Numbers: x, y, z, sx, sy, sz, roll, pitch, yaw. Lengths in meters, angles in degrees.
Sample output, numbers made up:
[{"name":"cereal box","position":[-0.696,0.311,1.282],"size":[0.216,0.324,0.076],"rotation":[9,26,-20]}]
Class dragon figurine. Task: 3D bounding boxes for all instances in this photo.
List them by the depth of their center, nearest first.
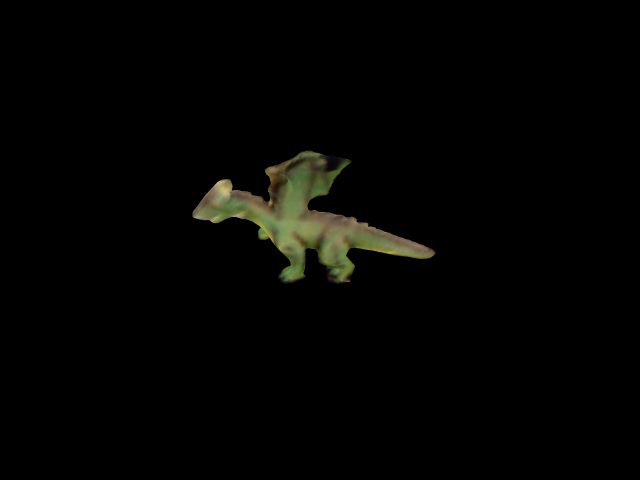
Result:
[{"name":"dragon figurine","position":[0.003,-0.043,0.850],"size":[0.410,0.125,0.237],"rotation":[-3,-39,-2]}]
